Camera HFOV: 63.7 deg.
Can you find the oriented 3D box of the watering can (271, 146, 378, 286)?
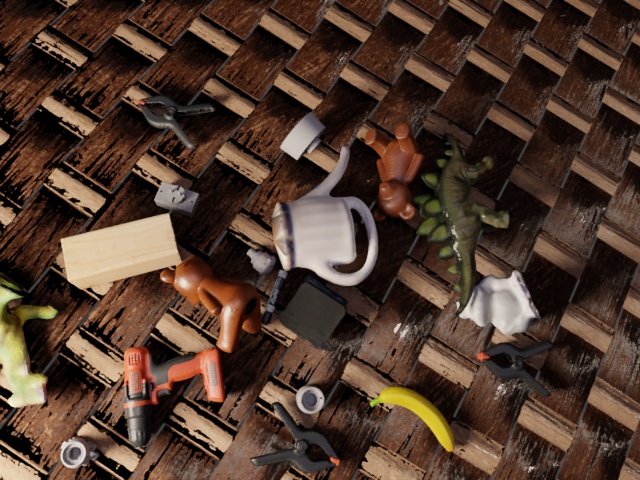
[{"bbox_3d":[0.003,-0.057,1.134,0.225,0.102,0.355,-5,61,-10],"label":"watering can"}]

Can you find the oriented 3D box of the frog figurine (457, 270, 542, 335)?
[{"bbox_3d":[0.391,0.148,1.142,0.158,0.123,0.138,-25,86,21],"label":"frog figurine"}]

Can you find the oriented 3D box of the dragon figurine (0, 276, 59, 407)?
[{"bbox_3d":[-0.661,0.171,0.952,0.410,0.121,0.245,29,79,1],"label":"dragon figurine"}]
